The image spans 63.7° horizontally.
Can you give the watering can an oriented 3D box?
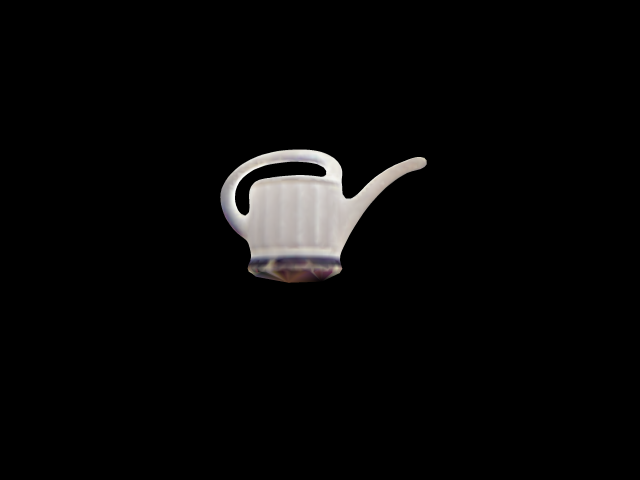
[{"bbox_3d":[0.003,-0.043,0.850,0.347,0.226,0.103,-1,-9,7],"label":"watering can"}]
